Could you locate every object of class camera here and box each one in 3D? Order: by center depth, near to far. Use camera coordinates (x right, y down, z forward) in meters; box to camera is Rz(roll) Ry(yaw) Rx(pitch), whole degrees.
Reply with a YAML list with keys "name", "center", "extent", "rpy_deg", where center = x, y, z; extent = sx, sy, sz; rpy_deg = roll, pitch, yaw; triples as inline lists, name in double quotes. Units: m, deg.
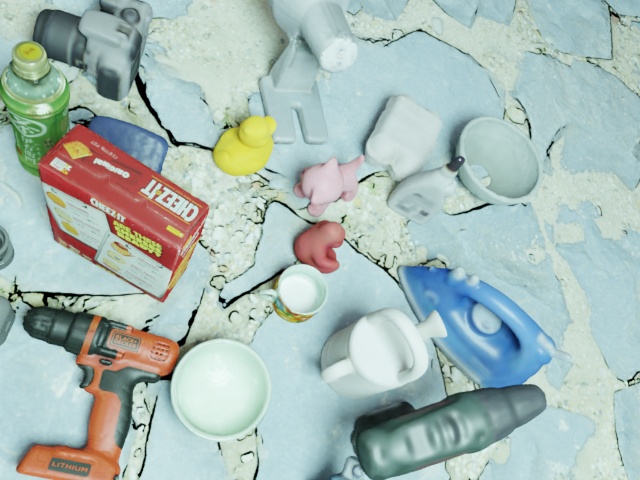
- name: "camera"
  center: [-0.321, -0.294, 0.812]
  extent: [0.137, 0.100, 0.143]
  rpy_deg: [16, 64, -14]

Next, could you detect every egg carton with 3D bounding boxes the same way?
- name: "egg carton"
  center: [0.140, -0.170, 0.957]
  extent: [0.107, 0.069, 0.150]
  rpy_deg: [30, 62, -7]

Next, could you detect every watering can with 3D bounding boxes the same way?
- name: "watering can"
  center: [0.084, 0.138, 0.739]
  extent: [0.101, 0.193, 0.173]
  rpy_deg: [46, 61, 2]

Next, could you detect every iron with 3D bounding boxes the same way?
- name: "iron"
  center: [0.237, 0.110, 0.840]
  extent: [0.258, 0.141, 0.119]
  rpy_deg: [43, 61, 0]

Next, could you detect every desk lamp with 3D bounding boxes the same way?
- name: "desk lamp"
  center: [-0.015, -0.283, 0.861]
  extent: [0.118, 0.213, 0.203]
  rpy_deg: [-6, 71, -23]

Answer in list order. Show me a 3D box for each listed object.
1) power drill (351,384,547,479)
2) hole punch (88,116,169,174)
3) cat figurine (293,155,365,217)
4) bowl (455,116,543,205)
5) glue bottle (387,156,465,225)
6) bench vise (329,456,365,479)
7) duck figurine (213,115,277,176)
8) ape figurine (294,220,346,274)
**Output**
- name: "power drill"
  center: [0.135, 0.234, 0.711]
  extent: [0.230, 0.208, 0.075]
  rpy_deg: [-12, 74, -25]
- name: "hole punch"
  center: [-0.262, -0.096, 0.759]
  extent: [0.109, 0.091, 0.101]
  rpy_deg: [18, 64, -13]
- name: "cat figurine"
  center: [0.016, -0.089, 0.849]
  extent: [0.128, 0.117, 0.067]
  rpy_deg: [-32, 83, -28]
- name: "bowl"
  center: [0.298, -0.127, 0.998]
  extent: [0.168, 0.074, 0.167]
  rpy_deg: [8, 67, -18]
- name: "glue bottle"
  center: [0.172, -0.082, 0.874]
  extent: [0.078, 0.173, 0.037]
  rpy_deg: [29, 62, -7]
- name: "bench vise"
  center: [0.019, 0.345, 0.615]
  extent: [0.122, 0.219, 0.207]
  rpy_deg: [2, 68, -20]
- name: "duck figurine"
  center: [-0.106, -0.147, 0.843]
  extent: [0.105, 0.086, 0.077]
  rpy_deg: [-38, 86, -29]
- name: "ape figurine"
  center: [0.008, 0.003, 0.823]
  extent: [0.076, 0.092, 0.078]
  rpy_deg: [17, 64, -14]
